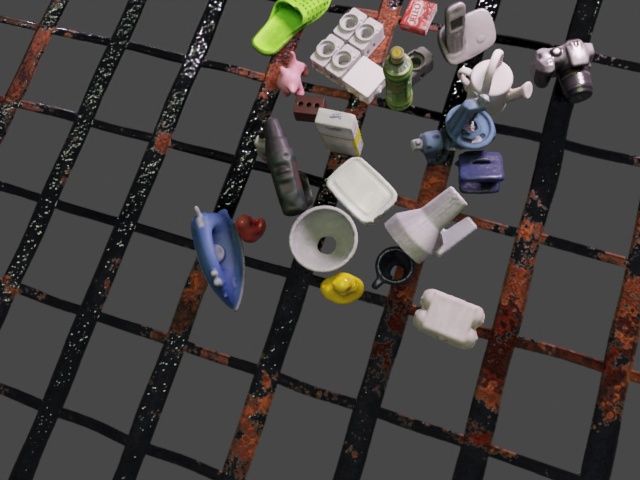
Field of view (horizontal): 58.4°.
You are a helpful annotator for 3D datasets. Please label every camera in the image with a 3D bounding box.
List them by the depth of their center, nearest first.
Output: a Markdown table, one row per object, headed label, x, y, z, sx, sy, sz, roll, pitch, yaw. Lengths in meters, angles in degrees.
| label | x | y | z | sx | sy | sz | roll | pitch | yaw |
| --- | --- | --- | --- | --- | --- | --- | --- | --- | --- |
| camera | 0.604 | -0.409 | 1.399 | 0.143 | 0.101 | 0.137 | -9 | 74 | 7 |

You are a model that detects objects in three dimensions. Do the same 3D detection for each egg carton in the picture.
| label | x | y | z | sx | sy | sz | roll | pitch | yaw |
| --- | --- | --- | --- | --- | --- | --- | --- | --- | --- |
| egg carton | 0.292 | 0.181 | 1.305 | 0.150 | 0.069 | 0.107 | 20 | 79 | 13 |

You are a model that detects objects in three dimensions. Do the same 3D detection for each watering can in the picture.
| label | x | y | z | sx | sy | sz | roll | pitch | yaw |
| --- | --- | --- | --- | --- | --- | --- | --- | --- | --- |
| watering can | 0.417 | -0.380 | 1.371 | 0.172 | 0.194 | 0.101 | 3 | 75 | 10 |

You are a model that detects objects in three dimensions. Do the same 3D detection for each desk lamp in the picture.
| label | x | y | z | sx | sy | sz | roll | pitch | yaw |
| --- | --- | --- | --- | --- | --- | --- | --- | --- | --- |
| desk lamp | 0.253 | -0.033 | 1.293 | 0.203 | 0.214 | 0.118 | -37 | 73 | -2 |

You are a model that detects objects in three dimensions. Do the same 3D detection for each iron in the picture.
| label | x | y | z | sx | sy | sz | roll | pitch | yaw |
| --- | --- | --- | --- | --- | --- | --- | --- | --- | --- |
| iron | -0.253 | 0.042 | 1.389 | 0.118 | 0.141 | 0.258 | -19 | 73 | 4 |

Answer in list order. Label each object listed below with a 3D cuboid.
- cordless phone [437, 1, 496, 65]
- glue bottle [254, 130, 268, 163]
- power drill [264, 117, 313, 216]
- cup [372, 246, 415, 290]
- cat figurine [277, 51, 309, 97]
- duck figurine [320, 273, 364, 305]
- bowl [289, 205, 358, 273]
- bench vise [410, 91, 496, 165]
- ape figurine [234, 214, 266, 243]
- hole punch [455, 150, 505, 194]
| label | x | y | z | sx | sy | sz | roll | pitch | yaw |
| --- | --- | --- | --- | --- | --- | --- | --- | --- | --- |
| cordless phone | 0.367 | -0.536 | 1.425 | 0.147 | 0.185 | 0.094 | -30 | 72 | 0 |
| glue bottle | -0.129 | -0.235 | 1.428 | 0.078 | 0.173 | 0.037 | 14 | 78 | 13 |
| power drill | -0.077 | -0.155 | 1.380 | 0.075 | 0.208 | 0.229 | -17 | 73 | 4 |
| cup | 0.168 | 0.079 | 1.339 | 0.118 | 0.095 | 0.091 | -45 | 73 | -5 |
| cat figurine | -0.077 | -0.431 | 1.501 | 0.067 | 0.118 | 0.128 | 6 | 76 | 11 |
| duck figurine | 0.049 | 0.110 | 1.353 | 0.104 | 0.086 | 0.077 | -1 | 75 | 9 |
| bowl | 0.013 | 0.005 | 1.393 | 0.167 | 0.075 | 0.167 | -2 | 75 | 8 |
| bench vise | 0.322 | -0.253 | 1.338 | 0.207 | 0.220 | 0.121 | -34 | 73 | -1 |
| ape figurine | -0.179 | -0.036 | 1.425 | 0.077 | 0.092 | 0.076 | 17 | 78 | 13 |
| hole punch | 0.382 | -0.170 | 1.374 | 0.108 | 0.091 | 0.101 | -1 | 75 | 9 |
